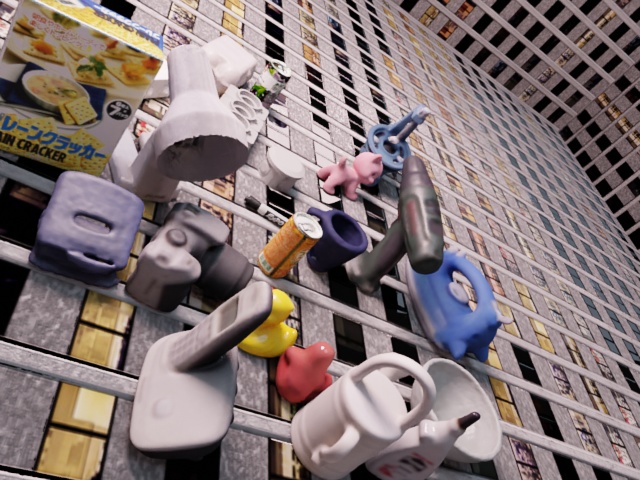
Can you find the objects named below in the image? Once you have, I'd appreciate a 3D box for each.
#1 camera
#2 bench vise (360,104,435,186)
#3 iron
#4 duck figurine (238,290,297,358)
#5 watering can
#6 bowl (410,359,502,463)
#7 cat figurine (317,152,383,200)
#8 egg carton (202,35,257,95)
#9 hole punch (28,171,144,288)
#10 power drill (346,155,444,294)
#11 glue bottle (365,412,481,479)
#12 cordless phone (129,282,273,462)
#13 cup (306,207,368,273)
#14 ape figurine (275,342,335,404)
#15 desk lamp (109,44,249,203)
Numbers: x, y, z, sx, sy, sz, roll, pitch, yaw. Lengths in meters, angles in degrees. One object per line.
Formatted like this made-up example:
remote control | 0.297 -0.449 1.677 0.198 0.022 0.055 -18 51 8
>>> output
camera | -0.155 0.027 0.745 0.137 0.100 0.143 35 33 -14
bench vise | 0.166 -0.245 1.309 0.122 0.219 0.207 27 36 -25
iron | 0.258 0.097 1.089 0.119 0.141 0.258 13 43 -40
duck figurine | -0.068 0.104 0.767 0.105 0.086 0.077 33 33 -17
watering can | 0.059 0.199 0.697 0.101 0.193 0.173 34 33 -15
bowl | 0.195 0.271 0.878 0.168 0.074 0.167 29 35 -22
cat figurine | 0.076 -0.147 1.191 0.128 0.117 0.067 8 47 -44
egg carton | -0.195 -0.361 1.181 0.107 0.069 0.150 38 32 -9
hole punch | -0.269 -0.011 0.672 0.109 0.091 0.101 23 37 -30
power drill | 0.132 -0.014 1.012 0.076 0.208 0.229 20 39 -33
glue bottle | 0.138 0.262 0.733 0.078 0.173 0.037 32 34 -18
cordless phone | -0.113 0.132 0.590 0.094 0.184 0.147 25 36 -27
cup | 0.009 0.003 0.962 0.118 0.094 0.091 34 33 -15
ape figurine | -0.013 0.167 0.750 0.078 0.092 0.076 50 32 10
desk lamp | -0.201 -0.146 0.788 0.118 0.213 0.203 6 48 -45
